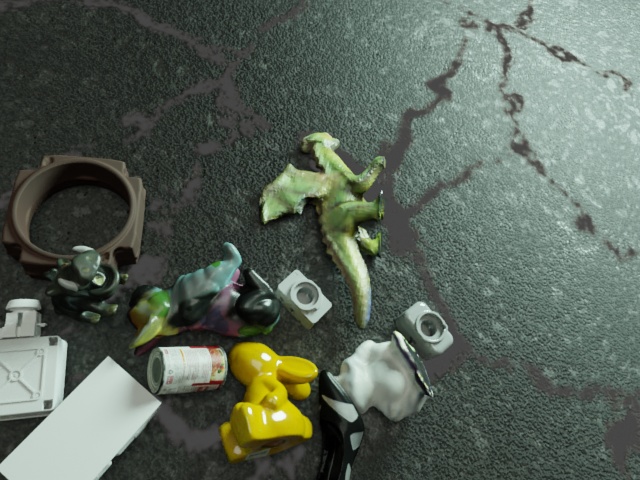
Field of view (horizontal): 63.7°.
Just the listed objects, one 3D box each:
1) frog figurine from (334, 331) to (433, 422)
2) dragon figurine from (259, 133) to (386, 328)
[{"bbox_3d":[0.096,0.239,0.859,0.158,0.123,0.138,-31,83,12],"label":"frog figurine"},{"bbox_3d":[0.003,-0.049,0.980,0.243,0.119,0.419,7,60,8],"label":"dragon figurine"}]
